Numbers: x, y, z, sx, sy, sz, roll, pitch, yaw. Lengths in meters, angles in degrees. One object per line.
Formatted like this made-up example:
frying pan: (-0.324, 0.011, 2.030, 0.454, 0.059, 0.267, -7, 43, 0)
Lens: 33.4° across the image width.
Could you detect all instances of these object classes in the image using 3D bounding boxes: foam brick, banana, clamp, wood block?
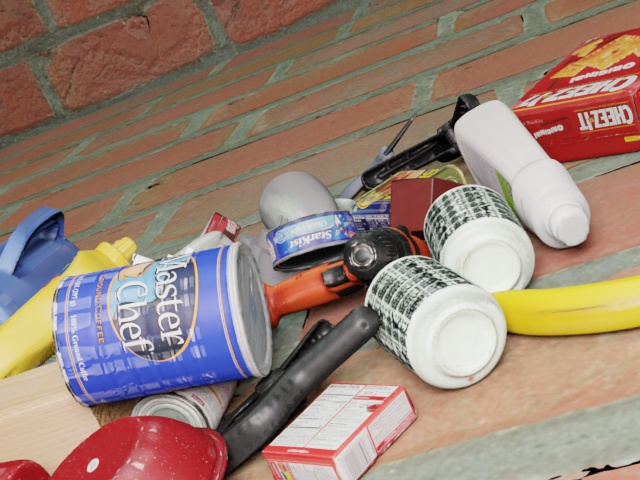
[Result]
foam brick: (0.111, -0.028, 1.010, 0.078, 0.051, 0.053, 10, -8, -41)
banana: (0.196, 0.047, 0.780, 0.198, 0.037, 0.069, -11, 5, 32)
clamp: (0.144, -0.112, 1.212, 0.165, 0.036, 0.209, -35, -10, 27)
wood block: (-0.254, 0.170, 0.904, 0.206, 0.091, 0.090, -19, 17, 17)
clamp: (-0.023, 0.111, 0.808, 0.171, 0.039, 0.120, -48, 0, -27)

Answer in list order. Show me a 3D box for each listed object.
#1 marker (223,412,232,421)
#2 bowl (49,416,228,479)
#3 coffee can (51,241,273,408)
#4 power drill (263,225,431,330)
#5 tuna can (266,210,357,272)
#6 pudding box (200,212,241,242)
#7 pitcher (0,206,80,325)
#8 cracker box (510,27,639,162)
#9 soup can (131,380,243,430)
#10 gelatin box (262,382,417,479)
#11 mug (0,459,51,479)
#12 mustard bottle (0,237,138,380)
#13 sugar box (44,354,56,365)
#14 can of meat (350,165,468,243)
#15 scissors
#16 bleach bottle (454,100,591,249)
marker: (-0.035, 0.122, 0.879, 0.120, 0.020, 0.020, -37, 22, -35)
bowl: (-0.144, 0.176, 0.748, 0.162, 0.055, 0.162, -32, 22, 15)
coffee can: (-0.116, 0.064, 0.803, 0.140, 0.103, 0.102, -11, 19, 8)
power drill: (-0.002, 0.038, 0.933, 0.188, 0.057, 0.184, -18, -9, 16)
tuna can: (-0.007, 0.001, 1.001, 0.086, 0.034, 0.086, -15, -11, -3)
pudding box: (-0.131, 0.035, 1.134, 0.114, 0.039, 0.090, -54, 7, 20)
pitcher: (-0.338, 0.066, 1.160, 0.145, 0.149, 0.242, -25, 9, 9)
cracker box: (0.317, -0.163, 1.163, 0.164, 0.072, 0.213, -7, 25, 44)
soup can: (-0.108, 0.128, 0.877, 0.069, 0.068, 0.102, -17, 19, 20)
gelatin box: (0.015, 0.137, 0.756, 0.073, 0.030, 0.089, -7, 24, 45)
mug: (-0.245, 0.218, 0.782, 0.082, 0.093, 0.117, -13, 51, 16)
mustard bottle: (-0.246, 0.066, 1.016, 0.191, 0.058, 0.096, -46, -4, -24)
sugar box: (-0.263, 0.147, 1.060, 0.176, 0.048, 0.094, -31, 18, -31)
can of meat: (0.092, -0.035, 1.108, 0.102, 0.057, 0.084, -32, 17, -27)
scissors: (0.060, -0.083, 1.220, 0.096, 0.016, 0.202, -42, -6, -12)
bleach bottle: (0.194, -0.050, 0.983, 0.068, 0.102, 0.251, -30, 23, 5)
